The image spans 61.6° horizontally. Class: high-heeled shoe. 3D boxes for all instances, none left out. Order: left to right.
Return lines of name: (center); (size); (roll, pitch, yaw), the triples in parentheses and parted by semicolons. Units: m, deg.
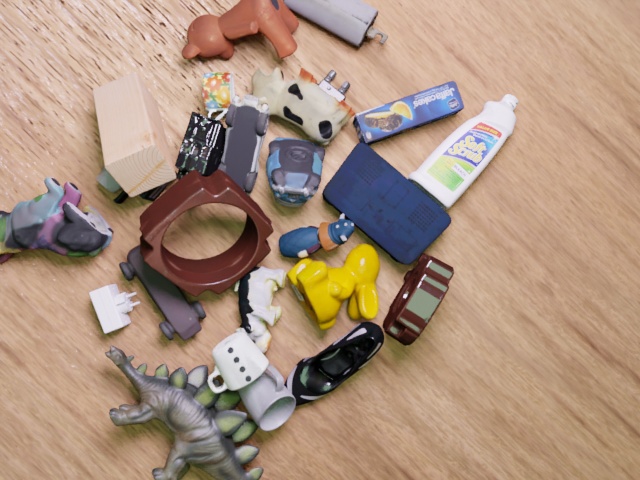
high-heeled shoe: (0.018, 0.241, 0.986); (0.249, 0.145, 0.086); (-44, 90, -2)

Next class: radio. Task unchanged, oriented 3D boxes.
radio: (0.122, -0.065, 1.024); (0.229, 0.073, 0.131); (40, 91, 1)

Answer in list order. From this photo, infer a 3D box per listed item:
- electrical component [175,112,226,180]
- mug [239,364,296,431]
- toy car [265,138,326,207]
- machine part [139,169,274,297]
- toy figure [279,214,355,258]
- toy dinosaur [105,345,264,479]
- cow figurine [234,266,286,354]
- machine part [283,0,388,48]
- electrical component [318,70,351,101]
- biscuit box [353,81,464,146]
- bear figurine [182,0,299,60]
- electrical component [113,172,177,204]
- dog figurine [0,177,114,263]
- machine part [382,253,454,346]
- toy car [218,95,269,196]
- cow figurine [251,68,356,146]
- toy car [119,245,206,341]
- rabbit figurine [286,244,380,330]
electrical component: (-0.217, -0.156, 0.997); (0.058, 0.115, 0.134); (16, 90, 4)
mug: (-0.106, 0.279, 0.998); (0.081, 0.107, 0.109); (-13, 125, -39)
toy car: (-0.048, -0.115, 1.002); (0.109, 0.162, 0.102); (4, 134, -8)
machine part: (-0.203, -0.011, 0.962); (0.201, 0.087, 0.200); (-39, 130, 6)
toy figure: (-0.003, -0.005, 1.010); (0.155, 0.058, 0.064); (-13, 84, 22)
toy dinosaur: (-0.224, 0.366, 1.006); (0.198, 0.105, 0.471); (-40, 95, -4)
cow figurine: (-0.123, 0.130, 1.022); (0.098, 0.068, 0.167); (12, 87, 4)
machine part: (0.021, -0.439, 1.019); (0.243, 0.079, 0.079); (28, 90, -1)
electrical component: (0.014, -0.280, 1.046); (0.063, 0.021, 0.094); (38, 91, 0)
biscuit box: (0.168, -0.240, 1.028); (0.203, 0.063, 0.059); (-20, 91, 0)
bear figurine: (-0.153, -0.383, 1.009); (0.196, 0.120, 0.131); (-24, 135, 24)
electrical component: (-0.331, -0.101, 1.015); (0.048, 0.075, 0.119); (43, 85, 0)
dog figurine: (-0.526, -0.004, 1.000); (0.219, 0.108, 0.191); (-39, 93, 4)
machine part: (0.175, 0.107, 0.979); (0.056, 0.179, 0.179); (31, 90, 1)
toy car: (-0.144, -0.169, 0.994); (0.074, 0.056, 0.201); (16, 118, 1)
cow figurine: (-0.046, -0.252, 1.005); (0.195, 0.085, 0.127); (38, 96, 4)
toy car: (-0.298, 0.099, 1.027); (0.089, 0.053, 0.202); (-35, 92, -21)
rabbit figurine: (0.048, 0.080, 1.006); (0.173, 0.122, 0.162); (-35, 92, -19)
